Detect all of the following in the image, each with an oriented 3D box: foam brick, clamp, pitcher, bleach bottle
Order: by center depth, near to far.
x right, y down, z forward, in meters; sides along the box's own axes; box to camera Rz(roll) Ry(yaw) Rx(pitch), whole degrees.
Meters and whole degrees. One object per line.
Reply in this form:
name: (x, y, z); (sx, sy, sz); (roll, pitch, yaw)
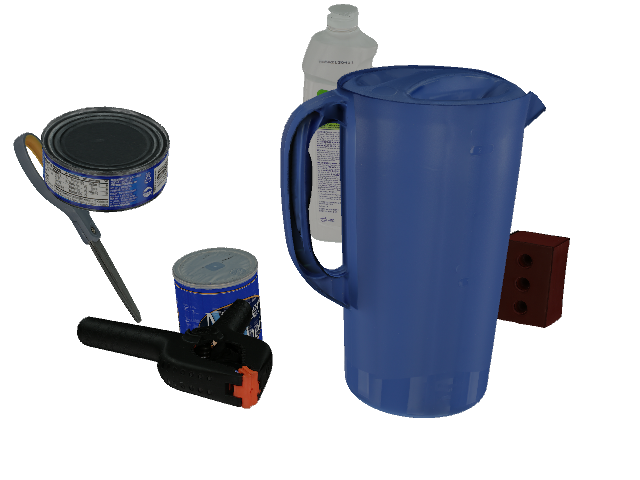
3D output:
pitcher: (0.064, 0.000, 0.766); (0.149, 0.243, 0.144); (12, 22, 26)
clamp: (-0.093, 0.090, 0.904); (0.164, 0.036, 0.210); (-9, 16, -33)
foam brick: (0.193, 0.035, 0.978); (0.053, 0.078, 0.051); (10, 15, 28)
bleach bottle: (0.033, -0.120, 1.113); (0.102, 0.251, 0.068); (0, 30, 1)

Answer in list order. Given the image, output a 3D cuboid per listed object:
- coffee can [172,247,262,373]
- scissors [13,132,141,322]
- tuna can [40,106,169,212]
coffee can: (-0.123, 0.093, 1.303); (0.103, 0.140, 0.103); (-2, 24, 1)
scissors: (-0.217, -0.023, 1.002); (0.016, 0.201, 0.096); (-24, 26, 19)
tuna can: (-0.146, -0.056, 0.729); (0.086, 0.034, 0.086); (5, 36, -4)
